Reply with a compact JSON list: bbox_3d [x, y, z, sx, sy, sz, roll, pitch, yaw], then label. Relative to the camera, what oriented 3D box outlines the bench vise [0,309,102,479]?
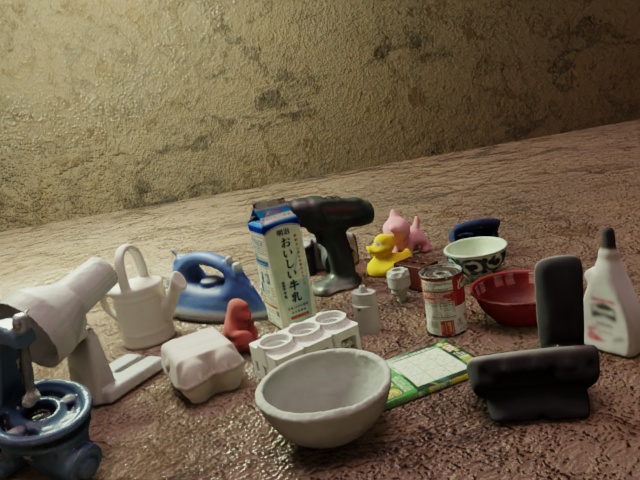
[{"bbox_3d":[-0.377,0.193,0.695,0.207,0.220,0.121,-7,14,13],"label":"bench vise"}]

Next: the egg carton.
[{"bbox_3d":[-0.184,0.190,0.884,0.107,0.069,0.150,-17,16,-26],"label":"egg carton"}]

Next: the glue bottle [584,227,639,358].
[{"bbox_3d":[0.384,0.066,0.759,0.037,0.173,0.077,-19,17,-32],"label":"glue bottle"}]

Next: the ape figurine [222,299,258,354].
[{"bbox_3d":[-0.136,0.145,0.982,0.076,0.092,0.078,-5,15,19],"label":"ape figurine"}]

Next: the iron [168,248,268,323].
[{"bbox_3d":[-0.214,0.085,1.175,0.257,0.141,0.119,0,17,35],"label":"iron"}]

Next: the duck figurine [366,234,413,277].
[{"bbox_3d":[0.150,0.028,1.258,0.104,0.086,0.077,-11,14,-3],"label":"duck figurine"}]

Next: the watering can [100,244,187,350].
[{"bbox_3d":[-0.339,0.100,1.095,0.173,0.194,0.100,-13,14,-9],"label":"watering can"}]

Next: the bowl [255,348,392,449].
[{"bbox_3d":[0.009,0.201,0.694,0.167,0.075,0.167,-9,14,3],"label":"bowl"}]

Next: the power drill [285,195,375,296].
[{"bbox_3d":[0.011,0.004,1.196,0.230,0.208,0.075,-15,15,-18],"label":"power drill"}]

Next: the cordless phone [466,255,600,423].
[{"bbox_3d":[0.242,0.108,0.665,0.147,0.185,0.094,-9,14,5],"label":"cordless phone"}]

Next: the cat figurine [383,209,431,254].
[{"bbox_3d":[0.195,-0.017,1.341,0.128,0.118,0.067,-21,18,-37],"label":"cat figurine"}]

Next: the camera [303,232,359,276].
[{"bbox_3d":[0.019,0.027,1.325,0.143,0.101,0.137,-10,14,0],"label":"camera"}]

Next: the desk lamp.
[{"bbox_3d":[-0.369,0.147,0.889,0.117,0.214,0.204,-1,16,31],"label":"desk lamp"}]

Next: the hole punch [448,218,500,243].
[{"bbox_3d":[0.338,-0.009,1.263,0.108,0.091,0.101,-10,14,2],"label":"hole punch"}]
